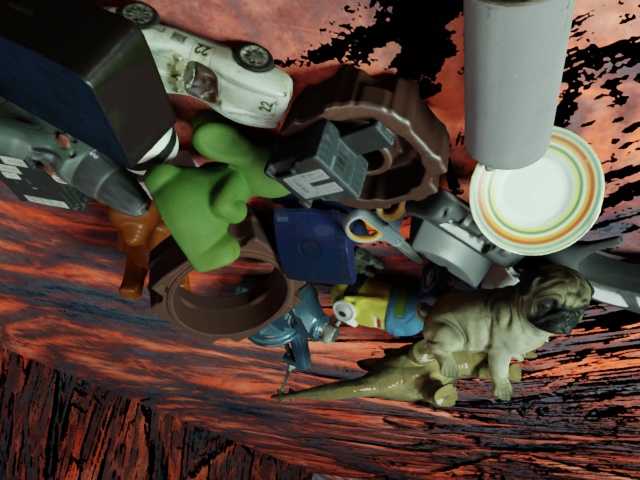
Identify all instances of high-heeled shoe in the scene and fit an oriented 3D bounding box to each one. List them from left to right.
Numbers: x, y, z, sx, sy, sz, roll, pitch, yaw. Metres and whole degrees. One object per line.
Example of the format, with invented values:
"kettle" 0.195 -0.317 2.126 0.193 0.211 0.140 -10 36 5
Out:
"high-heeled shoe" 0.367 0.062 0.672 0.248 0.086 0.145 33 149 -18

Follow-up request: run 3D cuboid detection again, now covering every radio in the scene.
"radio" -0.254 -0.168 0.518 0.230 0.073 0.131 29 156 20

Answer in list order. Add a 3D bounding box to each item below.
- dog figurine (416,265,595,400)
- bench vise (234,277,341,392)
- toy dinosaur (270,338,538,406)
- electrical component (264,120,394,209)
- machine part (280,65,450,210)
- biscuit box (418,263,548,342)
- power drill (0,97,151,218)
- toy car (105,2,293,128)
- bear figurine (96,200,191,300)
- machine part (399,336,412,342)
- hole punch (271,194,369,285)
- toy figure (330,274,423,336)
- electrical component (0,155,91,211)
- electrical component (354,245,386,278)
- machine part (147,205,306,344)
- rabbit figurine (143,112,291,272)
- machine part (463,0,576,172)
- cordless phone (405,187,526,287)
"dog figurine" 0.216 0.081 0.662 0.172 0.121 0.190 19 133 9
"bench vise" -0.050 0.164 0.981 0.224 0.129 0.240 11 134 23
"toy dinosaur" 0.160 0.221 0.902 0.471 0.105 0.198 -3 167 -20
"electrical component" 0.013 -0.075 0.525 0.119 0.048 0.074 -6 146 39
"machine part" 0.047 -0.100 0.571 0.179 0.056 0.179 12 152 7
"biscuit box" 0.246 0.096 0.803 0.202 0.059 0.063 25 150 -17
"power drill" -0.324 -0.100 0.595 0.232 0.207 0.086 41 114 16
"toy car" -0.125 -0.170 0.534 0.202 0.056 0.073 18 151 -5
"bear figurine" -0.271 0.000 0.829 0.120 0.132 0.195 -3 155 -4
"machine part" 0.174 0.139 0.935 0.084 0.039 0.138 14 150 -11
"hole punch" -0.002 -0.002 0.732 0.142 0.092 0.115 5 145 25
"toy figure" 0.104 0.103 0.853 0.180 0.089 0.082 6 122 13
"electrical component" -0.408 -0.105 0.780 0.115 0.058 0.134 10 150 7
"electrical component" 0.049 0.030 0.824 0.094 0.021 0.063 22 149 -9
"machine part" -0.138 0.059 0.810 0.201 0.087 0.200 -32 134 13
"rabbit figurine" -0.108 -0.074 0.638 0.170 0.121 0.158 -27 118 -4
"machine part" 0.156 -0.138 0.433 0.079 0.079 0.243 5 147 18
"cordless phone" 0.200 -0.039 0.599 0.146 0.089 0.184 30 136 -20
